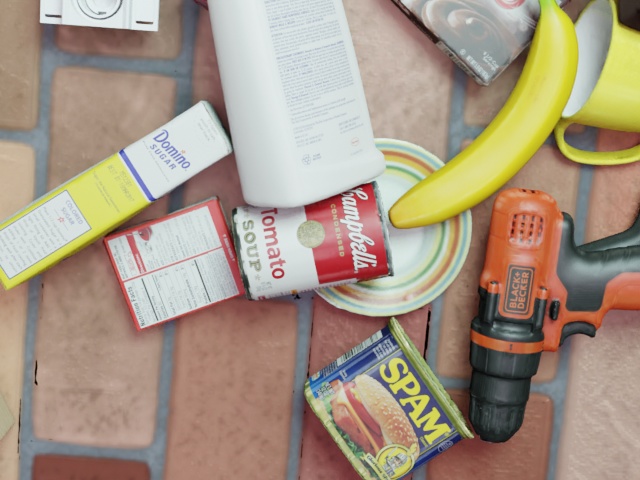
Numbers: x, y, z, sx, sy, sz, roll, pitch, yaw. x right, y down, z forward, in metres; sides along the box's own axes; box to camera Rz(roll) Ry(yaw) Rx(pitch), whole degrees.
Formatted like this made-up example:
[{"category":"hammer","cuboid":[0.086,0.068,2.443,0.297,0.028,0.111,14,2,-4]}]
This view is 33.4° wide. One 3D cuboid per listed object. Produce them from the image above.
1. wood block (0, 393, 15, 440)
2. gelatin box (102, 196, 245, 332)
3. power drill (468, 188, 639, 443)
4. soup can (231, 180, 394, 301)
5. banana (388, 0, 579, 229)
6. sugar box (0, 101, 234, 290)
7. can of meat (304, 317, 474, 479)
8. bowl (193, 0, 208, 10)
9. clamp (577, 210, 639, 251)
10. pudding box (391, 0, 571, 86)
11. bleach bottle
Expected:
[{"category":"wood block","cuboid":[-0.307,0.067,0.742,0.090,0.091,0.206,-25,98,1]},{"category":"gelatin box","cuboid":[-0.104,0.017,0.774,0.089,0.030,0.073,-19,99,0]},{"category":"power drill","cuboid":[0.200,0.063,0.748,0.187,0.057,0.184,6,102,1]},{"category":"soup can","cuboid":[-0.005,0.001,0.736,0.102,0.068,0.068,-10,97,1]},{"category":"banana","cuboid":[0.124,-0.081,0.742,0.069,0.037,0.198,30,102,-5]},{"category":"sugar box","cuboid":[-0.142,-0.033,0.735,0.176,0.093,0.048,-29,98,2]},{"category":"can of meat","cuboid":[0.049,0.122,0.780,0.084,0.057,0.102,-34,98,4]},{"category":"bowl","cuboid":[-0.039,-0.231,0.734,0.162,0.055,0.162,0,96,-2]},{"category":"clamp","cuboid":[0.267,0.016,0.785,0.210,0.036,0.164,-45,97,7]},{"category":"pudding box","cuboid":[0.107,-0.178,0.754,0.113,0.039,0.090,44,93,-6]},{"category":"bleach bottle","cuboid":[-0.025,-0.153,0.684,0.102,0.068,0.251,-24,111,-42]}]
